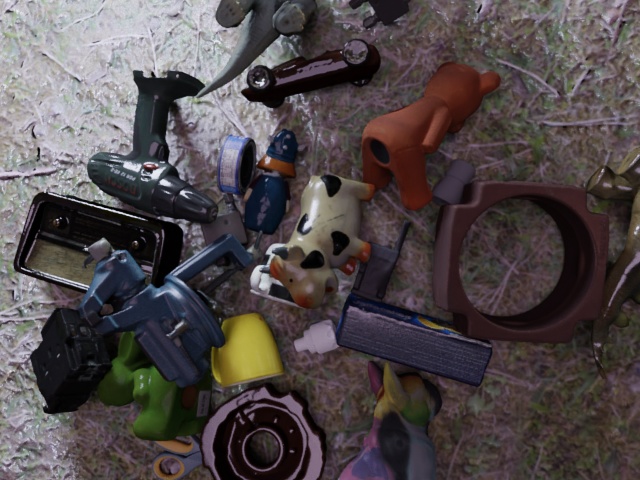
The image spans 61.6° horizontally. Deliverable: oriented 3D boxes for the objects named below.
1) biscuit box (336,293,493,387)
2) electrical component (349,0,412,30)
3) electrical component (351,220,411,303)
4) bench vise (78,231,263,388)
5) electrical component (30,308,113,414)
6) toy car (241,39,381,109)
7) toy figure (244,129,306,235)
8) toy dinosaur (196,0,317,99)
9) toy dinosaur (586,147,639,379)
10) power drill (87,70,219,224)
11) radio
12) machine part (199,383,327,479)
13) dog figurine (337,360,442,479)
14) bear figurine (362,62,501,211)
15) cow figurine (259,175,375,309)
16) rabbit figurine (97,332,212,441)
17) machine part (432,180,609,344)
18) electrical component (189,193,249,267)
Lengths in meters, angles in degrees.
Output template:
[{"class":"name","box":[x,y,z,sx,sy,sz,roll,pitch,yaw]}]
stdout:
[{"class":"biscuit box","box":[0.125,0.133,0.733,0.203,0.059,0.062,16,101,5]},{"class":"electrical component","box":[0.093,-0.342,0.762,0.094,0.063,0.021,-22,41,29]},{"class":"electrical component","box":[0.085,0.024,0.746,0.048,0.075,0.119,18,95,9]},{"class":"bench vise","box":[-0.185,0.062,0.715,0.240,0.129,0.223,-39,89,-28]},{"class":"electrical component","box":[-0.372,0.168,0.793,0.115,0.058,0.134,-50,54,19]},{"class":"toy car","box":[-0.014,-0.237,0.765,0.202,0.089,0.053,-11,89,9]},{"class":"toy figure","box":[-0.070,-0.086,0.783,0.058,0.064,0.154,11,84,47]},{"class":"toy dinosaur","box":[-0.028,-0.364,0.750,0.405,0.192,0.131,-38,99,21]},{"class":"toy dinosaur","box":[0.457,-0.046,0.678,0.199,0.105,0.471,37,98,5]},{"class":"power drill","box":[-0.227,-0.138,0.789,0.232,0.086,0.207,11,93,23]},{"class":"radio","box":[-0.329,0.013,0.811,0.230,0.073,0.131,15,91,8]},{"class":"machine part","box":[-0.079,0.293,0.762,0.179,0.056,0.179,-1,80,6]},{"class":"dog figurine","box":[0.082,0.274,0.712,0.192,0.108,0.219,-10,80,-14]},{"class":"bear figurine","box":[0.151,-0.153,0.737,0.196,0.131,0.120,-37,44,-23]},{"class":"cow figurine","box":[-0.001,-0.002,0.703,0.127,0.085,0.195,18,58,-14]},{"class":"rabbit figurine","box":[-0.254,0.201,0.774,0.170,0.121,0.159,1,88,24]},{"class":"machine part","box":[0.253,0.026,0.697,0.201,0.087,0.201,3,93,-1]},{"class":"electrical component","box":[-0.150,-0.011,0.801,0.078,0.045,0.102,-22,86,-13]}]
